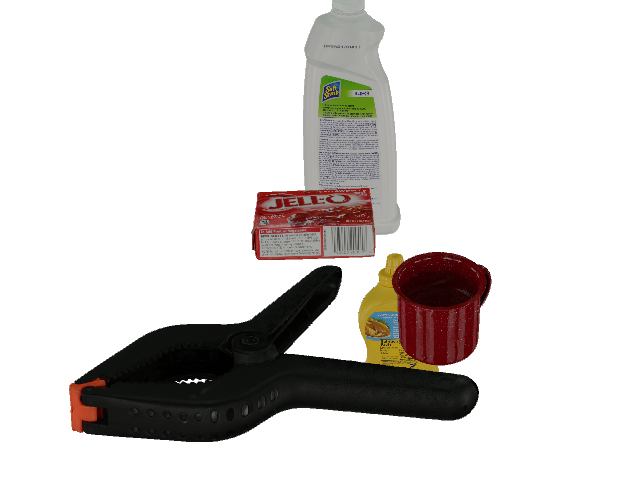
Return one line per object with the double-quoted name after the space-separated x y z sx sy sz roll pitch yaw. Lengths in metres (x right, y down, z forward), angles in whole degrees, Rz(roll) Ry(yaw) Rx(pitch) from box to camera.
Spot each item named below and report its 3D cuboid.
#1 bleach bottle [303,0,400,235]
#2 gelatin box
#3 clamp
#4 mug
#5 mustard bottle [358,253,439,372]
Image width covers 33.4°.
0.034 -0.127 1.062 0.102 0.251 0.068 -1 31 -3 "bleach bottle"
-0.005 -0.014 0.796 0.089 0.030 0.073 -2 23 1 "gelatin box"
-0.039 0.066 0.604 0.209 0.036 0.165 -7 26 -20 "clamp"
0.128 0.066 1.082 0.117 0.081 0.093 -30 43 -30 "mug"
0.095 0.108 1.296 0.096 0.192 0.058 -3 20 4 "mustard bottle"
